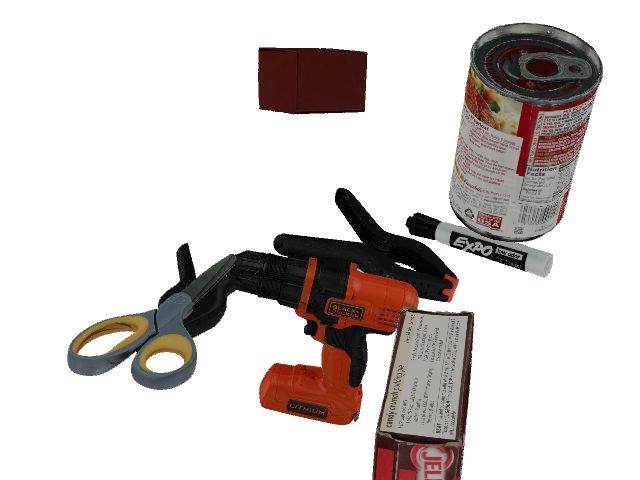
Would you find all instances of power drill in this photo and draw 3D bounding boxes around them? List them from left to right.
[{"bbox_3d":[-0.011,0.095,1.052,0.184,0.188,0.057,14,42,0],"label":"power drill"}]

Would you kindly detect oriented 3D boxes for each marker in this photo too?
[{"bbox_3d":[0.120,0.002,0.827,0.121,0.020,0.020,19,10,29],"label":"marker"}]

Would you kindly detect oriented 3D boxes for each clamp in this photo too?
[{"bbox_3d":[-0.130,0.060,1.250,0.120,0.039,0.171,-4,38,15],"label":"clamp"},{"bbox_3d":[0.059,0.016,1.246,0.210,0.036,0.164,32,38,23],"label":"clamp"}]

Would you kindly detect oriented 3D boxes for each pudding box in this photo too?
[{"bbox_3d":[0.045,0.093,0.471,0.039,0.090,0.113,6,25,6],"label":"pudding box"}]

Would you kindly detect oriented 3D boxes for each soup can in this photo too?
[{"bbox_3d":[0.109,-0.057,0.583,0.068,0.068,0.102,1,-45,-1],"label":"soup can"}]

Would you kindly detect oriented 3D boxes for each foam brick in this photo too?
[{"bbox_3d":[-0.006,-0.133,0.886,0.078,0.051,0.053,-7,16,-39],"label":"foam brick"}]

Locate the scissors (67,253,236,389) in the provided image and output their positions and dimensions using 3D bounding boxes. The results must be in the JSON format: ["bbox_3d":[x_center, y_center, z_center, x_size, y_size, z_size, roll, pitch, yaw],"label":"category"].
[{"bbox_3d":[-0.096,0.058,0.788,0.096,0.016,0.201,23,31,30],"label":"scissors"}]
